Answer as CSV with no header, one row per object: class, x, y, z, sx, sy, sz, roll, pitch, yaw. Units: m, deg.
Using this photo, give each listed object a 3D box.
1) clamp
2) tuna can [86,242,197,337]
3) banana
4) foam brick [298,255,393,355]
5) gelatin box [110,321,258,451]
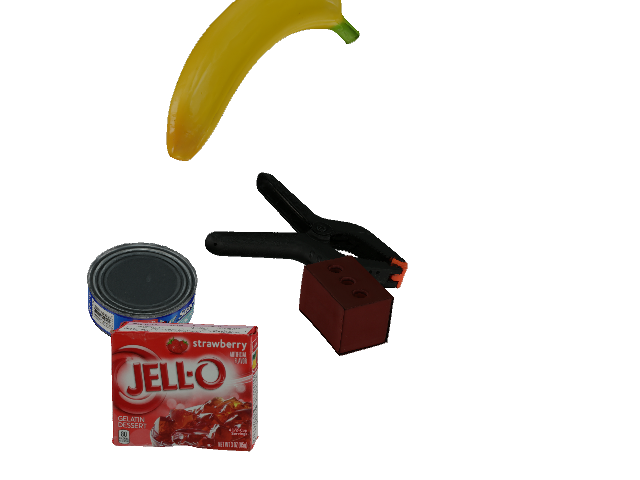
clamp,-0.012,0.004,1.147,0.210,0.036,0.164,26,36,13
tuna can,-0.142,0.042,0.846,0.086,0.034,0.086,6,40,-5
banana,-0.040,-0.126,0.697,0.037,0.069,0.197,-11,23,49
foam brick,0.022,0.057,0.956,0.052,0.051,0.078,-13,35,-27
gelatin box,-0.083,0.089,0.655,0.089,0.073,0.030,2,8,6
